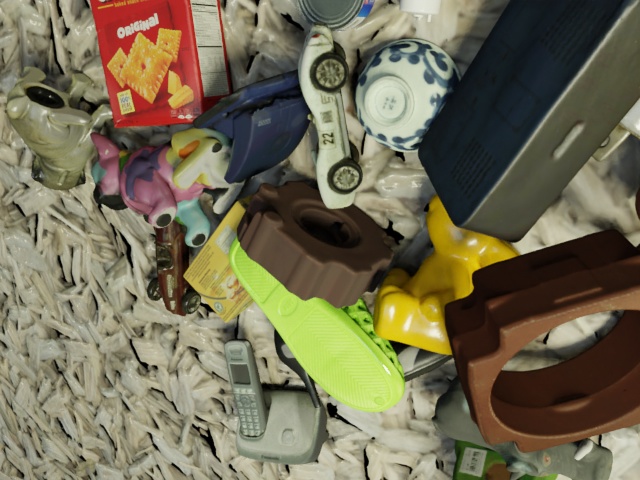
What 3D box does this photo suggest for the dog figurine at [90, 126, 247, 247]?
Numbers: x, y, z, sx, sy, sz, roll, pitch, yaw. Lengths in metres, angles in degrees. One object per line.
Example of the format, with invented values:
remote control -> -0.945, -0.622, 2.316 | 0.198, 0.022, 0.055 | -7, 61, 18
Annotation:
dog figurine -> -0.223, -0.102, 0.737 | 0.219, 0.108, 0.191 | 38, 95, 31

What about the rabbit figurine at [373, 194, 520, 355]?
rabbit figurine -> 0.145, 0.032, 0.577 | 0.163, 0.122, 0.173 | 14, 96, 22

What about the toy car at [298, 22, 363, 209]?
toy car -> 0.011, -0.131, 0.587 | 0.056, 0.073, 0.201 | -9, 121, 5

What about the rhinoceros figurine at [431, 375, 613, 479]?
rhinoceros figurine -> 0.221, 0.210, 0.599 | 0.191, 0.112, 0.073 | 12, 115, 35

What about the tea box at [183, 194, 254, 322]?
tea box -> -0.104, 0.024, 0.740 | 0.098, 0.068, 0.169 | 48, 126, 5

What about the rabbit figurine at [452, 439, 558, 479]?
rabbit figurine -> 0.228, 0.342, 0.638 | 0.121, 0.159, 0.170 | -8, 121, 23

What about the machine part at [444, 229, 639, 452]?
machine part -> 0.228, 0.099, 0.502 | 0.201, 0.087, 0.201 | -18, 125, 6

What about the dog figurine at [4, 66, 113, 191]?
dog figurine -> -0.406, -0.140, 0.797 | 0.121, 0.172, 0.190 | 48, 118, 19

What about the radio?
radio -> 0.186, -0.123, 0.475 | 0.229, 0.073, 0.131 | -59, 31, 31

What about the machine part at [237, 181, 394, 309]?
machine part -> -0.001, -0.002, 0.612 | 0.179, 0.179, 0.056 | 36, 120, 13

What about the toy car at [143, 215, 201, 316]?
toy car -> -0.230, 0.030, 0.828 | 0.089, 0.053, 0.202 | 16, 115, 21

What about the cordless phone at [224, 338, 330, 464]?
cordless phone -> -0.069, 0.229, 0.794 | 0.147, 0.089, 0.184 | -7, 100, 32

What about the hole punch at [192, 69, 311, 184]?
hole punch -> -0.067, -0.132, 0.626 | 0.116, 0.142, 0.092 | -21, 96, 48

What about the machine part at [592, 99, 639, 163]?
machine part -> 0.307, -0.160, 0.425 | 0.079, 0.079, 0.243 | 42, 123, 10

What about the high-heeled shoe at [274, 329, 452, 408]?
high-heeled shoe -> 0.052, 0.125, 0.704 | 0.249, 0.086, 0.145 | -25, 69, 20

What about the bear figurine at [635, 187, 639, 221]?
bear figurine -> 0.355, -0.059, 0.413 | 0.120, 0.132, 0.195 | 27, 129, -16
